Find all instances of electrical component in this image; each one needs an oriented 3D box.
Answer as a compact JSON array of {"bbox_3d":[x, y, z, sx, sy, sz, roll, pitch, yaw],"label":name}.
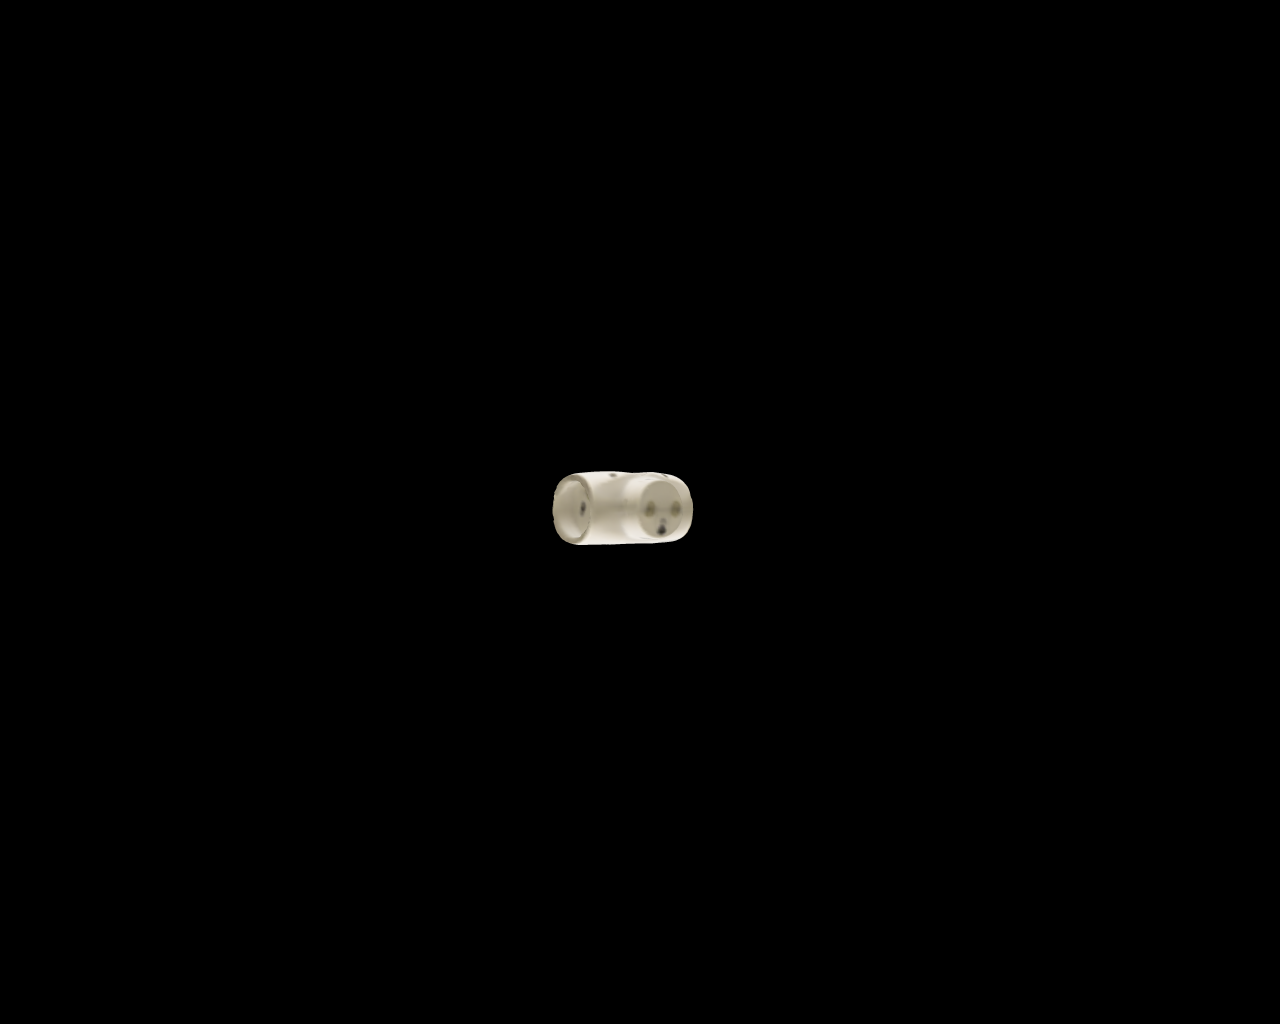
[{"bbox_3d":[0.001,-0.003,0.650,0.077,0.043,0.079,0,0,-37],"label":"electrical component"}]
